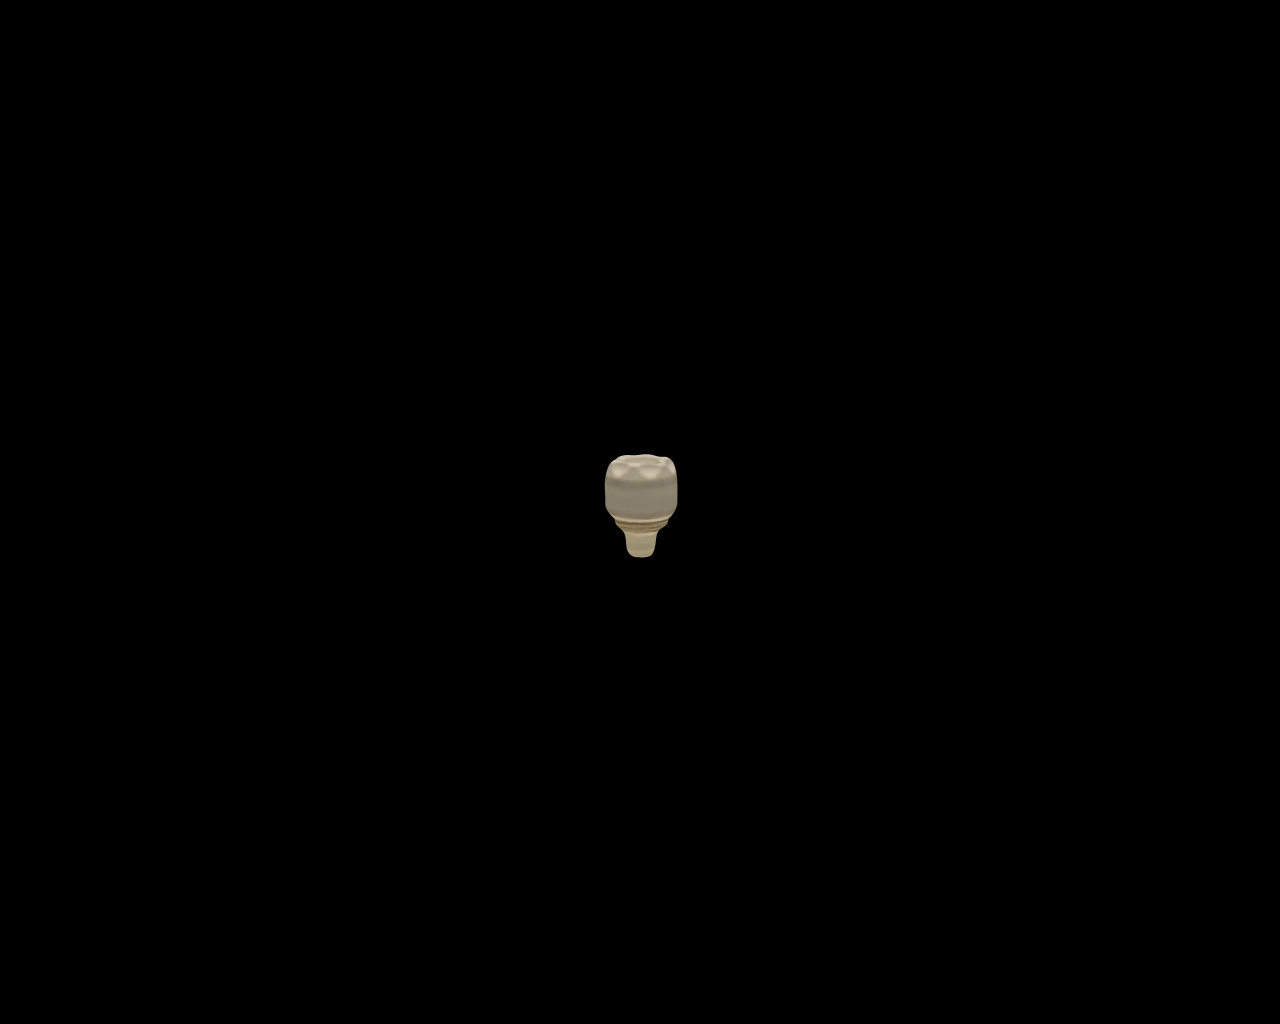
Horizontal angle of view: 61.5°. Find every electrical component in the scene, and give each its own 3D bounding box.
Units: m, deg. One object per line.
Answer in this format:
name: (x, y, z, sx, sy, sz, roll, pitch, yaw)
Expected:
electrical component: (0.001, -0.003, 0.650, 0.043, 0.062, 0.043, 0, 13, 0)
